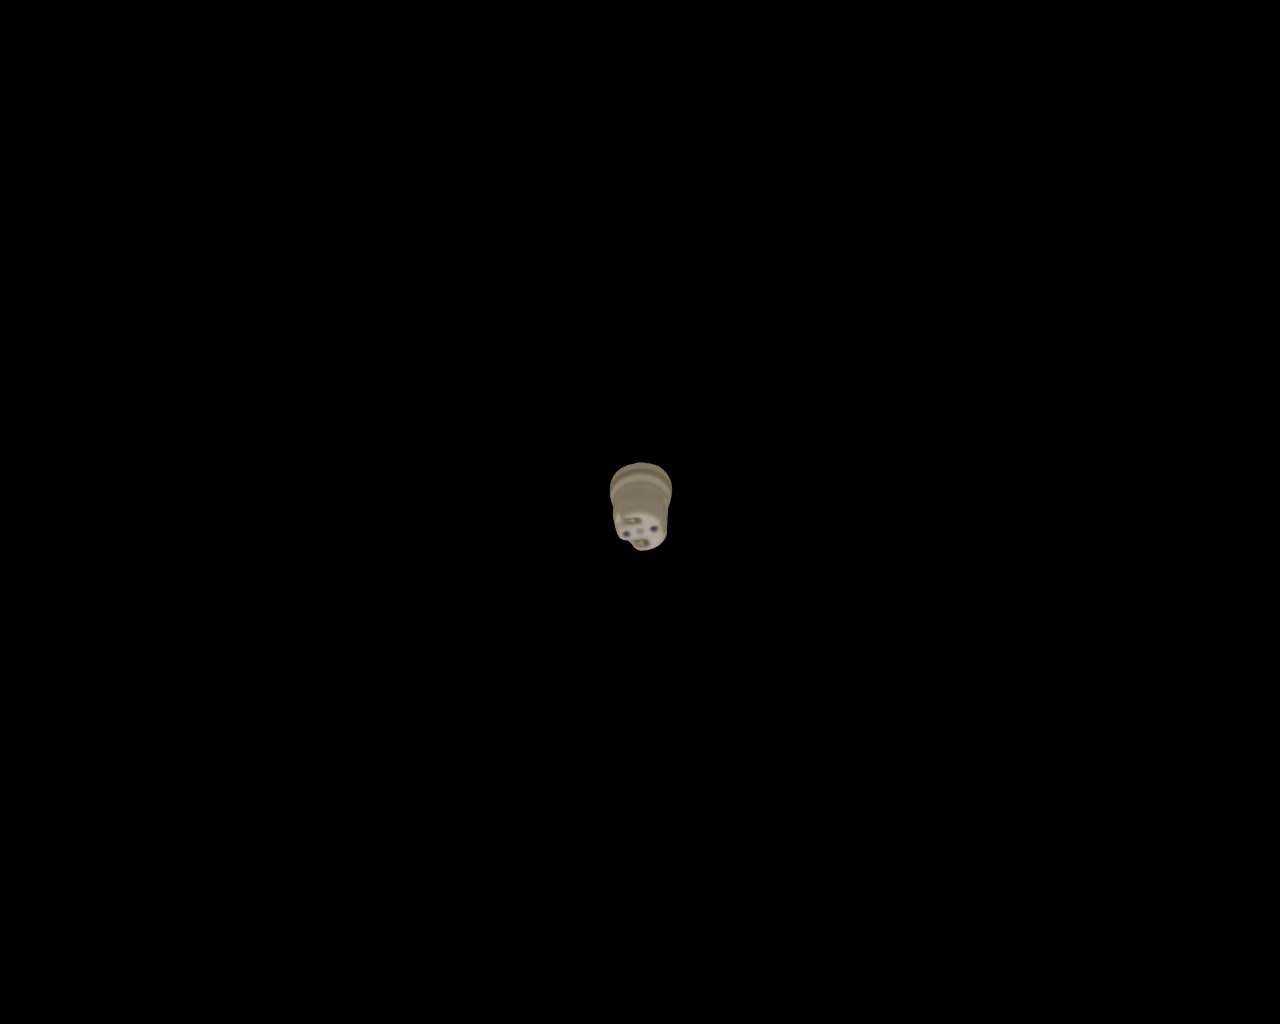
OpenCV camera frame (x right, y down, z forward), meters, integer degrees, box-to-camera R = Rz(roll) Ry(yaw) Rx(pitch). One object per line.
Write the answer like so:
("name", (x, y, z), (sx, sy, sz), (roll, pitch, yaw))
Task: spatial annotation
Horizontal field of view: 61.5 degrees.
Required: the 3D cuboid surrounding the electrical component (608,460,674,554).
("electrical component", (0.001, -0.003, 0.650), (0.040, 0.040, 0.046), (0, 40, 0))
